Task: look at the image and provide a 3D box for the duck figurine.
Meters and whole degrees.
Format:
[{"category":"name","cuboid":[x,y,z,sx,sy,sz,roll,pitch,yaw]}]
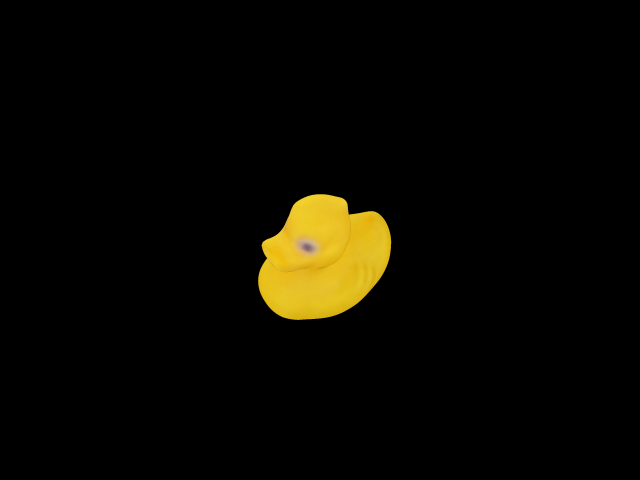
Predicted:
[{"category":"duck figurine","cuboid":[0.004,0.001,0.400,0.105,0.086,0.077,-26,60,-16]}]
